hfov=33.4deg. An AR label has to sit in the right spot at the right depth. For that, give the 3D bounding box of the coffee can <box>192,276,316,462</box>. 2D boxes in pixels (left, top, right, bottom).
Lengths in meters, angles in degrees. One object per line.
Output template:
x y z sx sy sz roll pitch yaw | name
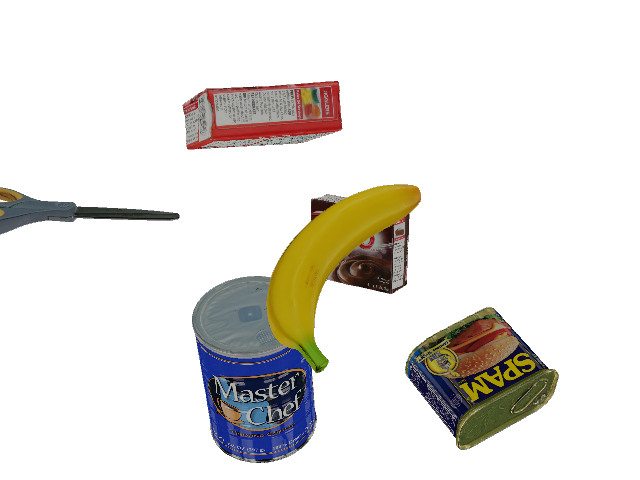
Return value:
-0.058 0.118 0.977 0.103 0.140 0.103 -3 38 2 | coffee can

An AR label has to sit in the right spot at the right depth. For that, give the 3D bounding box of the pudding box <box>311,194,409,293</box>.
0.042 0.002 1.173 0.114 0.090 0.039 11 20 33 | pudding box

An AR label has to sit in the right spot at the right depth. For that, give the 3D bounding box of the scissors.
-0.228 -0.018 0.888 0.202 0.016 0.096 9 25 9 | scissors

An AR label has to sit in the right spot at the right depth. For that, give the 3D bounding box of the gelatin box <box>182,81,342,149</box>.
-0.035 -0.070 0.602 0.073 0.030 0.089 -5 3 -15 | gelatin box

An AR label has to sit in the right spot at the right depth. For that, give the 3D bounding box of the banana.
0.010 0.015 0.793 0.069 0.197 0.037 29 -38 3 | banana

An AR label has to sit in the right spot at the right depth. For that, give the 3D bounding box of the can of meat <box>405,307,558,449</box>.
0.134 0.114 0.905 0.102 0.057 0.084 -24 52 -19 | can of meat
